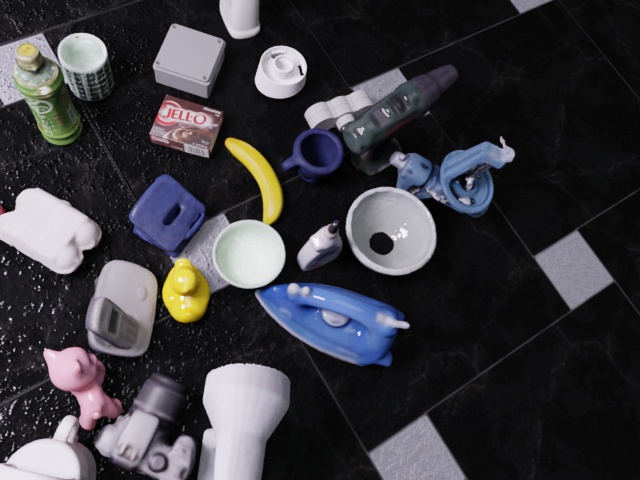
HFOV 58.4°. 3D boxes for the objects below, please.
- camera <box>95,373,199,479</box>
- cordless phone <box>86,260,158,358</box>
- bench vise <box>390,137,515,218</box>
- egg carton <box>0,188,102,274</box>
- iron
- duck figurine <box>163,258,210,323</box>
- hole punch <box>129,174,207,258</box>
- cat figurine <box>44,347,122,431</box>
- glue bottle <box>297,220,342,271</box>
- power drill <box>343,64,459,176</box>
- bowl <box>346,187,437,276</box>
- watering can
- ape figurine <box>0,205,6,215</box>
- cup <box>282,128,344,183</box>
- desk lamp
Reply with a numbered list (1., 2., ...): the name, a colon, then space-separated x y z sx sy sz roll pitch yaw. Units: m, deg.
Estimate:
1. camera: -0.238 0.277 0.849 0.143 0.100 0.137 25 67 -1
2. cordless phone: -0.303 0.093 0.858 0.094 0.185 0.147 4 69 -9
3. bench vise: 0.235 -0.113 1.021 0.207 0.219 0.121 2 70 -10
4. egg carton: -0.439 -0.015 0.933 0.150 0.069 0.107 30 67 1
5. iron: 0.020 0.116 0.937 0.258 0.141 0.119 20 68 -3
6. duck figurine: -0.218 0.079 0.933 0.077 0.086 0.104 -6 71 -13
7. hole punch: -0.253 -0.041 0.968 0.101 0.091 0.109 32 67 2
8. cat figurine: -0.350 0.211 0.842 0.067 0.117 0.127 -28 77 -19
9. glue bottle: 0.009 0.003 0.959 0.078 0.173 0.037 -27 77 -19
10. power drill: 0.132 -0.210 1.042 0.230 0.208 0.075 -35 79 -20
11. bowl: 0.121 -0.007 1.038 0.167 0.074 0.167 4 70 -10
12. watering can: -0.365 0.324 0.756 0.101 0.194 0.173 -2 71 -12
13. ape figurine: -0.547 -0.042 0.909 0.076 0.092 0.078 0 70 -11
14. cup: -0.020 -0.139 1.048 0.118 0.095 0.091 -26 77 -19
15. desk lamp: -0.113 0.290 0.808 0.118 0.213 0.203 8 69 -8
